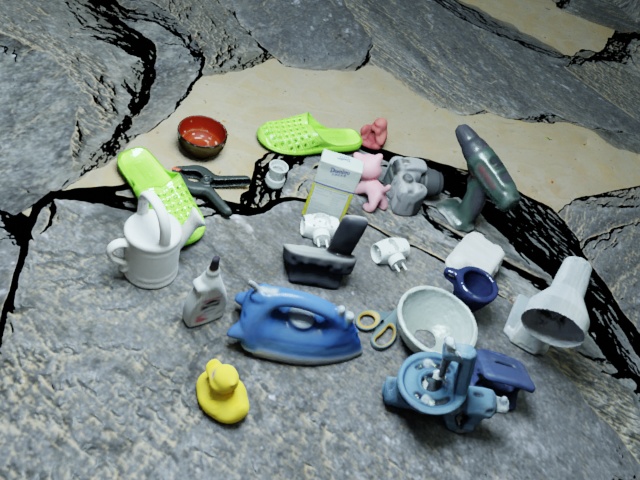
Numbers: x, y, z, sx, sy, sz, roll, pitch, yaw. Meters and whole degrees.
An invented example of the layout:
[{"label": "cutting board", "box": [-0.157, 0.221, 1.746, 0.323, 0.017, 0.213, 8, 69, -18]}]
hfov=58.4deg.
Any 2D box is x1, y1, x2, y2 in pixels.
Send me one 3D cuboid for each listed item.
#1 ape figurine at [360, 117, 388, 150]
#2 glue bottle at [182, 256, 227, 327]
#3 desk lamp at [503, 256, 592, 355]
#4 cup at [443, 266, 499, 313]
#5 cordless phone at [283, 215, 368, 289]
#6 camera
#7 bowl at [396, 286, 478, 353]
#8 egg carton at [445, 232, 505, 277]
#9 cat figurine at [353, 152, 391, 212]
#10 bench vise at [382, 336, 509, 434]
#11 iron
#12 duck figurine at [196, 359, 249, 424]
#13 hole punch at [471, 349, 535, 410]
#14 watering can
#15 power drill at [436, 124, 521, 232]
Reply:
[{"label": "ape figurine", "box": [0.148, -0.283, 1.504, 0.076, 0.092, 0.077, -6, 52, -25]}, {"label": "glue bottle", "box": [-0.192, 0.084, 0.990, 0.078, 0.173, 0.037, -22, 60, -34]}, {"label": "desk lamp", "box": [0.463, 0.141, 1.156, 0.118, 0.213, 0.203, 31, 46, 8]}, {"label": "cup", "box": [0.301, 0.111, 1.206, 0.117, 0.095, 0.092, 28, 46, 5]}, {"label": "cordless phone", "box": [0.010, 0.004, 1.129, 0.148, 0.185, 0.094, 7, 48, -15]}, {"label": "camera", "box": [0.238, -0.140, 1.403, 0.137, 0.101, 0.143, 5, 48, -17]}, {"label": "bowl", "box": [0.219, 0.177, 1.130, 0.167, 0.074, 0.167, 11, 47, -11]}, {"label": "egg carton", "box": [0.350, 0.049, 1.297, 0.107, 0.069, 0.151, 36, 47, 13]}, {"label": "cat figurine", "box": [0.124, -0.148, 1.355, 0.067, 0.117, 0.127, -16, 57, -31]}, {"label": "bench vise", "box": [0.232, 0.235, 0.981, 0.208, 0.219, 0.121, 4, 48, -17]}, {"label": "iron", "box": [-0.027, 0.140, 1.024, 0.258, 0.141, 0.118, 13, 47, -9]}, {"label": "duck figurine", "box": [-0.153, 0.239, 0.926, 0.078, 0.086, 0.104, -27, 63, -36]}, {"label": "hole punch", "box": [0.342, 0.255, 1.094, 0.109, 0.091, 0.101, 17, 46, -5]}, {"label": "watering can", "box": [-0.292, -0.012, 1.024, 0.101, 0.194, 0.173, 34, 47, 11]}, {"label": "power drill", "box": [0.363, -0.131, 1.367, 0.076, 0.208, 0.229, -19, 58, -33]}]
